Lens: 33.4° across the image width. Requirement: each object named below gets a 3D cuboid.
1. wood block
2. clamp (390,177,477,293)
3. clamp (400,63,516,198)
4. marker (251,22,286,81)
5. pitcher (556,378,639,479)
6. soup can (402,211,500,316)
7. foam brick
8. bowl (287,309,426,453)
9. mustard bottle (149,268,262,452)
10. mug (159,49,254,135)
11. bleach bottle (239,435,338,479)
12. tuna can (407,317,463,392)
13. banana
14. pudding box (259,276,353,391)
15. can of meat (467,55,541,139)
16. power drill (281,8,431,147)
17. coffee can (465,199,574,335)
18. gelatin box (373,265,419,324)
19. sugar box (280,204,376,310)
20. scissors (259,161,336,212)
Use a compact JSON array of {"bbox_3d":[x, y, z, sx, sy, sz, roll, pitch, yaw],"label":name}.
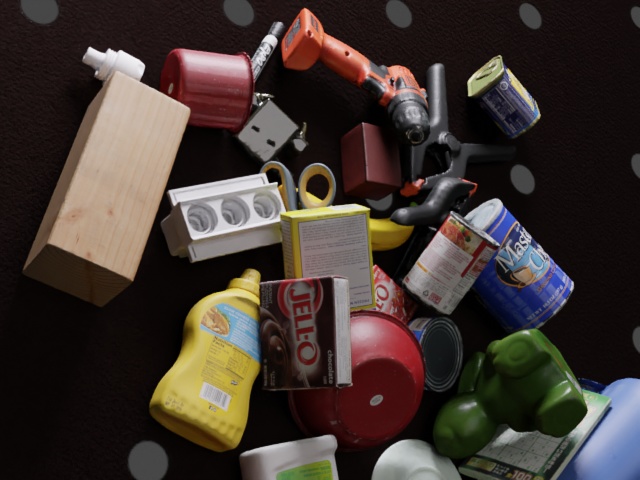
[{"bbox_3d":[-0.211,-0.052,1.070,0.090,0.091,0.206,26,59,-21],"label":"wood block"},{"bbox_3d":[0.132,-0.014,1.276,0.039,0.120,0.171,31,42,26],"label":"clamp"},{"bbox_3d":[0.154,-0.128,1.367,0.164,0.036,0.209,51,49,-2],"label":"clamp"},{"bbox_3d":[-0.070,-0.218,1.272,0.020,0.020,0.121,36,55,-15],"label":"marker"},{"bbox_3d":[0.319,0.272,1.262,0.242,0.149,0.145,-31,104,-34],"label":"pitcher"},{"bbox_3d":[0.148,0.028,1.217,0.068,0.068,0.102,31,100,-18],"label":"soup can"},{"bbox_3d":[0.061,-0.093,1.284,0.052,0.051,0.078,9,66,-31],"label":"foam brick"},{"bbox_3d":[0.049,0.157,1.124,0.162,0.055,0.162,-5,104,-19],"label":"bowl"},{"bbox_3d":[-0.099,0.112,1.094,0.096,0.058,0.191,32,57,-20],"label":"mustard bottle"},{"bbox_3d":[-0.131,-0.173,1.181,0.081,0.093,0.117,3,38,-26],"label":"mug"},{"bbox_3d":[-0.010,0.328,1.061,0.102,0.068,0.251,-5,76,-31],"label":"bleach bottle"},{"bbox_3d":[0.127,0.131,1.227,0.085,0.034,0.086,2,88,-48],"label":"tuna can"},{"bbox_3d":[0.038,-0.021,1.253,0.197,0.037,0.069,8,47,-31],"label":"banana"},{"bbox_3d":[-0.015,0.095,1.080,0.039,0.090,0.113,5,80,-57],"label":"pudding box"},{"bbox_3d":[0.245,-0.188,1.417,0.084,0.057,0.102,46,20,-13],"label":"can of meat"},{"bbox_3d":[0.045,-0.191,1.269,0.187,0.057,0.184,29,21,-18],"label":"power drill"},{"bbox_3d":[0.225,0.035,1.304,0.140,0.103,0.102,47,54,-8],"label":"coffee can"},{"bbox_3d":[0.064,0.085,1.226,0.073,0.030,0.089,43,54,-10],"label":"gelatin box"},{"bbox_3d":[0.011,0.054,1.149,0.093,0.048,0.176,-7,101,-20],"label":"sugar box"},{"bbox_3d":[-0.008,0.001,1.193,0.096,0.016,0.202,-21,85,-3],"label":"scissors"}]
